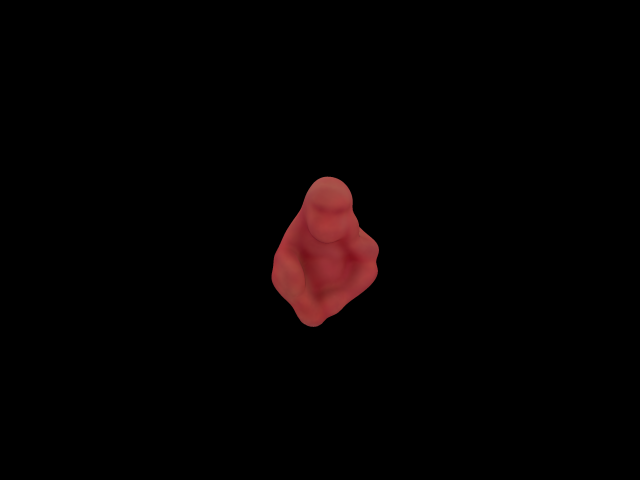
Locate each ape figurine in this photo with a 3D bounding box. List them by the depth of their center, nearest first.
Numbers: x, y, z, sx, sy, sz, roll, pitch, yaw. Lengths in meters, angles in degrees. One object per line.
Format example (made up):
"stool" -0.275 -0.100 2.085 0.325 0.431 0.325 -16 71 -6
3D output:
"ape figurine" 0.004 0.001 0.400 0.078 0.092 0.076 -3 26 -6
